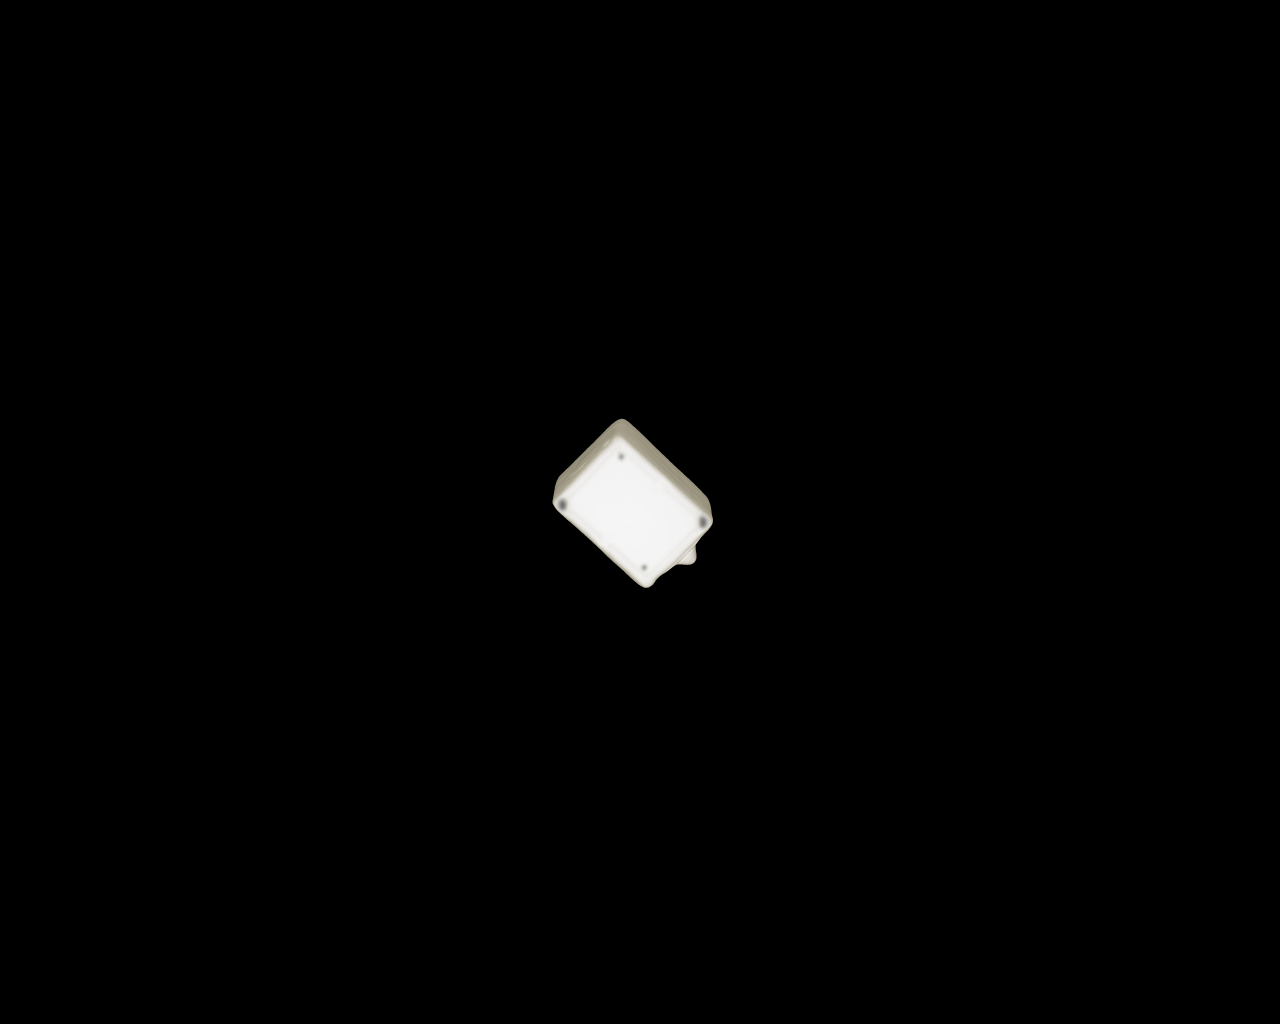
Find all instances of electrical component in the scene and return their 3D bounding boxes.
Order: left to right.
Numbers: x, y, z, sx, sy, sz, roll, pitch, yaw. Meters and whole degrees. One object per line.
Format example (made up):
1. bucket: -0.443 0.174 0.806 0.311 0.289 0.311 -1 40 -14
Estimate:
1. electrical component: 0.001 -0.003 0.650 0.096 0.061 0.061 43 12 -11
